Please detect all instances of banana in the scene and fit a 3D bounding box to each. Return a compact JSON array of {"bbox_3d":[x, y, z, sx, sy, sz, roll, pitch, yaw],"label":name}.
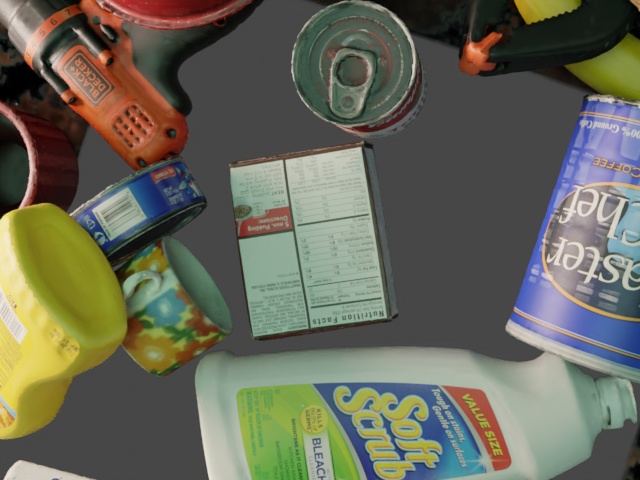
[{"bbox_3d":[0.171,-0.124,0.626,0.070,0.037,0.198,-42,84,9],"label":"banana"}]

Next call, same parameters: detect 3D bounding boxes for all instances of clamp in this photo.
[{"bbox_3d":[0.148,-0.171,0.600,0.209,0.036,0.164,-36,80,-15],"label":"clamp"}]

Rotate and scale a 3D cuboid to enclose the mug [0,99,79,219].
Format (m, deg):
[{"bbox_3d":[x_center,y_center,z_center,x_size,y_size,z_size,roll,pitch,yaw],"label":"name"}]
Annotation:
[{"bbox_3d":[-0.208,-0.054,0.671,0.093,0.081,0.117,-22,87,10],"label":"mug"}]

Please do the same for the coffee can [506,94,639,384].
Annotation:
[{"bbox_3d":[0.174,0.001,0.595,0.103,0.102,0.140,18,94,9],"label":"coffee can"}]

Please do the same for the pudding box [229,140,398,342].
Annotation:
[{"bbox_3d":[-0.004,0.001,0.659,0.090,0.039,0.113,-8,91,10],"label":"pudding box"}]

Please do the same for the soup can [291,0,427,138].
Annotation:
[{"bbox_3d":[0.026,-0.095,0.619,0.068,0.102,0.068,0,91,10],"label":"soup can"}]

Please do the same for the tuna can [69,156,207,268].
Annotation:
[{"bbox_3d":[-0.112,-0.015,0.653,0.086,0.086,0.034,-32,88,9],"label":"tuna can"}]

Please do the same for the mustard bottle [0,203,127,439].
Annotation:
[{"bbox_3d":[-0.188,0.067,0.651,0.096,0.058,0.192,56,132,12],"label":"mustard bottle"}]

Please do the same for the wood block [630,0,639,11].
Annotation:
[{"bbox_3d":[0.237,-0.212,0.551,0.206,0.091,0.090,-40,84,-13],"label":"wood block"}]

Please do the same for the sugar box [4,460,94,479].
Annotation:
[{"bbox_3d":[-0.108,0.193,0.655,0.176,0.093,0.048,15,49,10],"label":"sugar box"}]

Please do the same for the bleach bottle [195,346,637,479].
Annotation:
[{"bbox_3d":[0.058,0.102,0.639,0.251,0.068,0.102,-8,92,8],"label":"bleach bottle"}]

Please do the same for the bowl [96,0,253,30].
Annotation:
[{"bbox_3d":[-0.088,-0.205,0.604,0.162,0.055,0.162,-1,87,14],"label":"bowl"}]

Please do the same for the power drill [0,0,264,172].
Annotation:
[{"bbox_3d":[-0.107,-0.163,0.666,0.188,0.057,0.184,-44,84,10],"label":"power drill"}]
